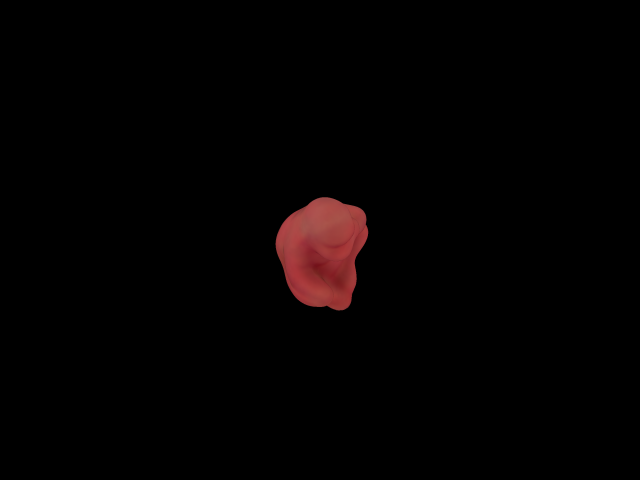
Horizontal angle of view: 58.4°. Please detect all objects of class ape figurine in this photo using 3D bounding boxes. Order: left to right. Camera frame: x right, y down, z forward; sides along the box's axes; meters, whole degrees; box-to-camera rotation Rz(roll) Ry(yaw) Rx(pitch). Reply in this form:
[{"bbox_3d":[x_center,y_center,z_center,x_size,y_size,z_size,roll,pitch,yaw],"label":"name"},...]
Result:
[{"bbox_3d":[0.004,0.001,0.400,0.078,0.092,0.076,-41,74,-14],"label":"ape figurine"}]
